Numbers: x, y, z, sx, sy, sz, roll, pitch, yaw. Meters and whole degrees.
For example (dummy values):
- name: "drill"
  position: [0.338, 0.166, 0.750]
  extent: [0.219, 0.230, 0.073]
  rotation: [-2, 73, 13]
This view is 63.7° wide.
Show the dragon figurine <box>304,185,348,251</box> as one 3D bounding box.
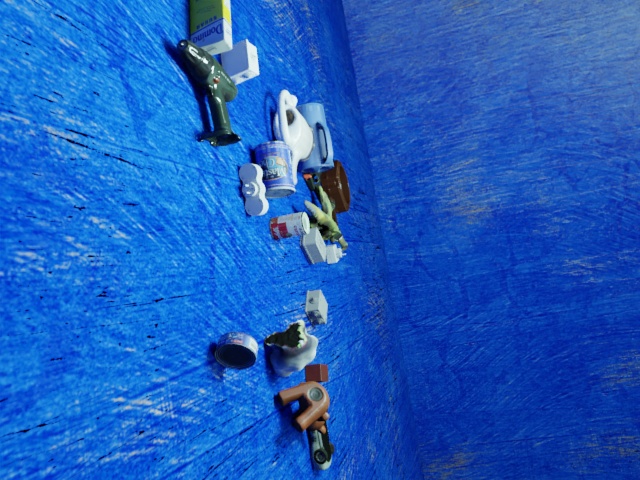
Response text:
- name: "dragon figurine"
  position: [0.006, -0.096, 1.914]
  extent: [0.401, 0.122, 0.249]
  rotation: [65, 12, -50]

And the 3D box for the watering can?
- name: "watering can"
  position: [-0.087, -0.319, 1.694]
  extent: [0.222, 0.104, 0.352]
  rotation: [36, 45, -70]

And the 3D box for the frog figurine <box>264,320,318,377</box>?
- name: "frog figurine"
  position: [-0.064, 0.304, 1.344]
  extent: [0.140, 0.123, 0.156]
  rotation: [-43, 138, -33]
